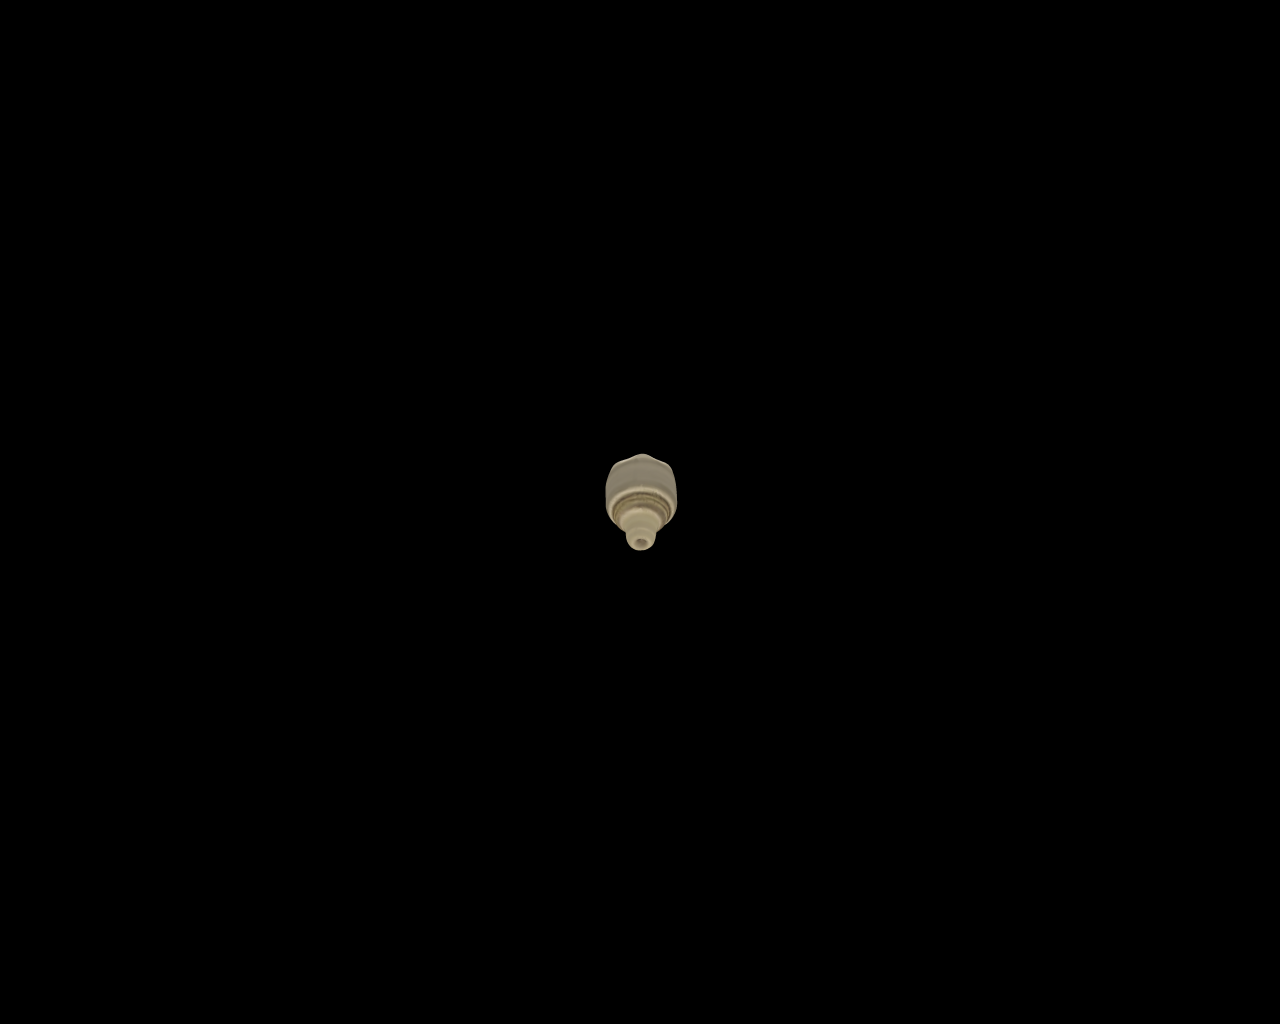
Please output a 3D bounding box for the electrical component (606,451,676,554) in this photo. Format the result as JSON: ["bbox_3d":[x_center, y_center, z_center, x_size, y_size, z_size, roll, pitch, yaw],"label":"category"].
[{"bbox_3d":[0.001,-0.003,0.650,0.043,0.062,0.043,0,-45,0],"label":"electrical component"}]
